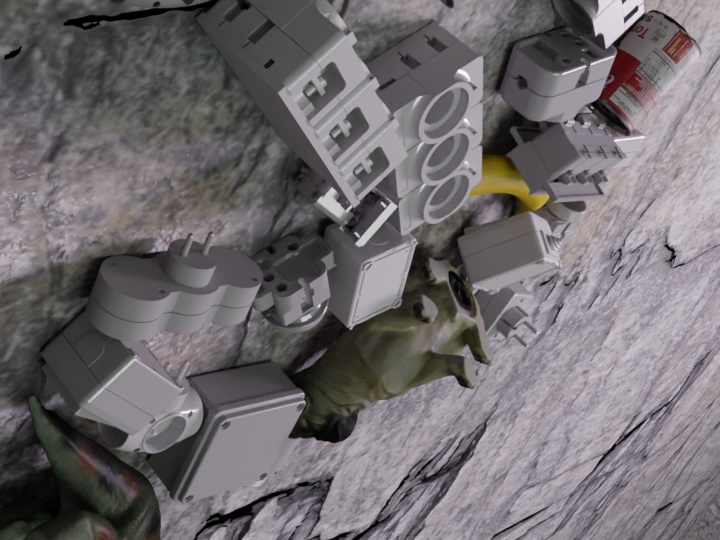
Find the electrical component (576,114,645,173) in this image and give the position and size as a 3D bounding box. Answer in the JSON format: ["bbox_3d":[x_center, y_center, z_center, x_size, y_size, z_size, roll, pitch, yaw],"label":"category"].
[{"bbox_3d":[0.241,-0.117,1.104,0.066,0.047,0.076,-12,137,-44],"label":"electrical component"}]

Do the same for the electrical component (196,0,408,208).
[{"bbox_3d":[-0.031,-0.120,0.711,0.062,0.089,0.150,-43,151,-4],"label":"electrical component"}]

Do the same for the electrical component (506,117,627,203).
[{"bbox_3d":[0.198,-0.106,1.009,0.063,0.078,0.121,-36,165,30],"label":"electrical component"}]

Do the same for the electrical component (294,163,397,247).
[{"bbox_3d":[-0.013,-0.059,0.833,0.042,0.081,0.064,-48,128,5],"label":"electrical component"}]

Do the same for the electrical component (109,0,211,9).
[{"bbox_3d":[-0.100,-0.187,0.586,0.077,0.043,0.079,-20,142,-37],"label":"electrical component"}]

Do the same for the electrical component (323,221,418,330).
[{"bbox_3d":[0.000,0.000,0.929,0.062,0.061,0.096,-24,144,-33],"label":"electrical component"}]

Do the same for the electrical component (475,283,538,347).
[{"bbox_3d":[0.164,0.053,1.188,0.047,0.077,0.065,6,123,-54],"label":"electrical component"}]

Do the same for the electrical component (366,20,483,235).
[{"bbox_3d":[0.050,-0.107,0.858,0.089,0.062,0.150,-35,149,-18],"label":"electrical component"}]

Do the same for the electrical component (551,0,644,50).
[{"bbox_3d":[0.197,-0.233,0.900,0.056,0.050,0.089,-44,151,-4],"label":"electrical component"}]

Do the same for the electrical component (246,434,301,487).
[{"bbox_3d":[-0.095,0.181,1.054,0.043,0.043,0.081,5,124,-54],"label":"electrical component"}]

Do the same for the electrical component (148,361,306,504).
[{"bbox_3d":[-0.119,0.144,0.964,0.109,0.056,0.108,-7,133,-48],"label":"electrical component"}]

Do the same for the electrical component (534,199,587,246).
[{"bbox_3d":[0.209,-0.055,1.143,0.066,0.048,0.055,-15,146,-42],"label":"electrical component"}]

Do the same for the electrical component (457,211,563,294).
[{"bbox_3d":[0.153,-0.022,1.067,0.096,0.061,0.062,-21,164,23],"label":"electrical component"}]

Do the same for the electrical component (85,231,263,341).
[{"bbox_3d":[-0.127,0.003,0.781,0.138,0.052,0.073,-8,133,-47],"label":"electrical component"}]

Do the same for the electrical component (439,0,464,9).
[{"bbox_3d":[0.055,-0.236,0.686,0.057,0.078,0.113,-36,150,-11],"label":"electrical component"}]

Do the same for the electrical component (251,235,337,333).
[{"bbox_3d":[-0.056,0.014,0.881,0.078,0.058,0.057,-33,145,-20],"label":"electrical component"}]

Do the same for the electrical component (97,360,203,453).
[{"bbox_3d":[-0.163,0.105,0.872,0.077,0.044,0.079,-1,128,-51],"label":"electrical component"}]

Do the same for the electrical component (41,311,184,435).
[{"bbox_3d":[-0.182,0.080,0.798,0.061,0.062,0.096,-43,151,-4],"label":"electrical component"}]

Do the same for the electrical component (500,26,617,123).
[{"bbox_3d":[0.172,-0.170,0.943,0.095,0.054,0.059,-23,144,-34],"label":"electrical component"}]
